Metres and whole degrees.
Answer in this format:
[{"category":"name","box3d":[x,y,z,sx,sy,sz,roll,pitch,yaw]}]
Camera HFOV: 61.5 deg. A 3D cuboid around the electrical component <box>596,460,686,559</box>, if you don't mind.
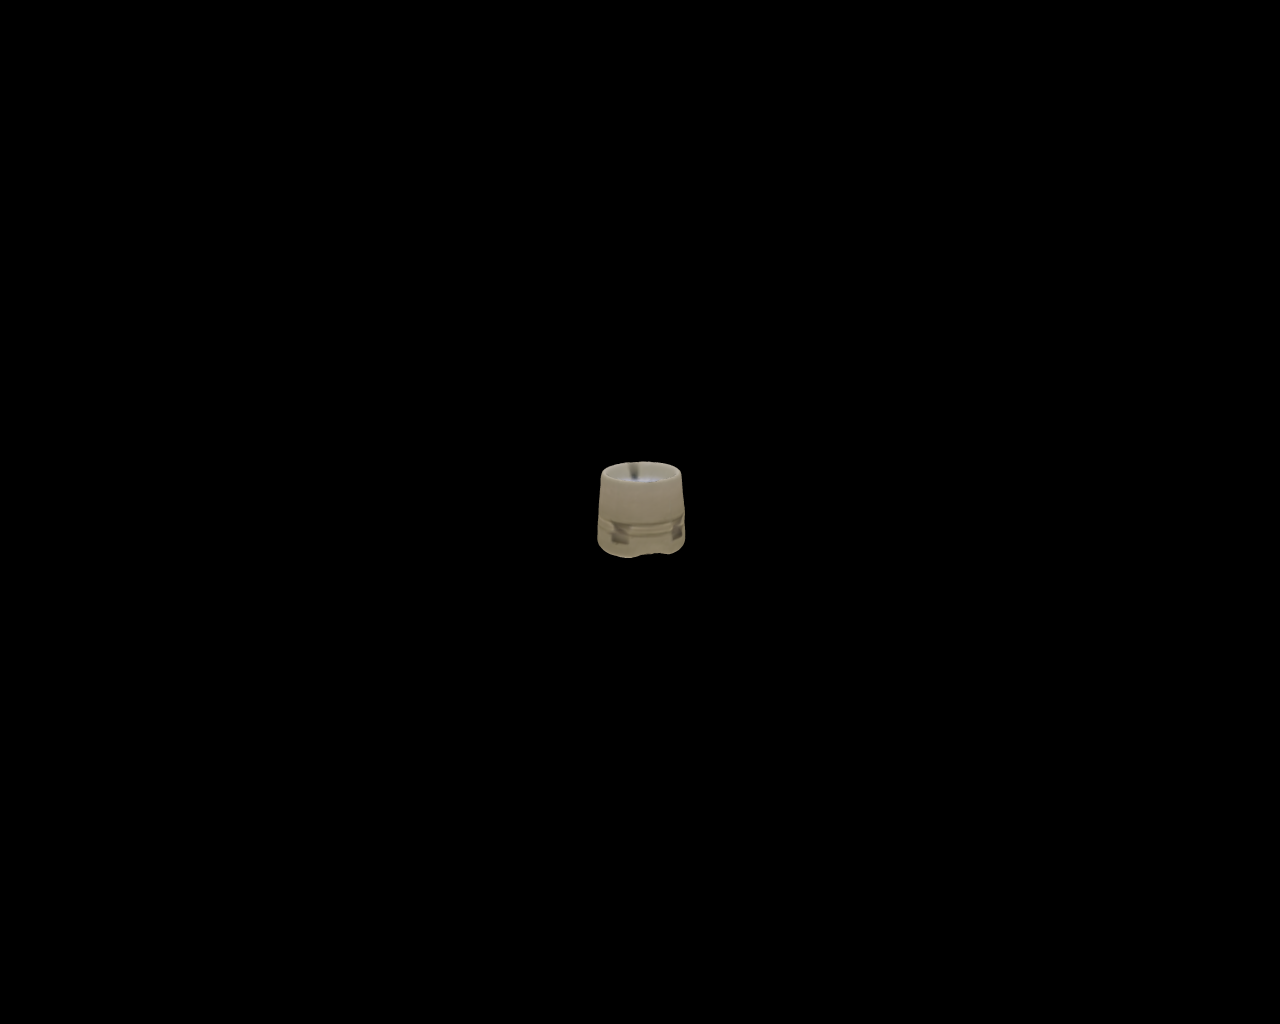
[{"category":"electrical component","box3d":[0.001,-0.003,0.650,0.055,0.047,0.055,0,17,0]}]
